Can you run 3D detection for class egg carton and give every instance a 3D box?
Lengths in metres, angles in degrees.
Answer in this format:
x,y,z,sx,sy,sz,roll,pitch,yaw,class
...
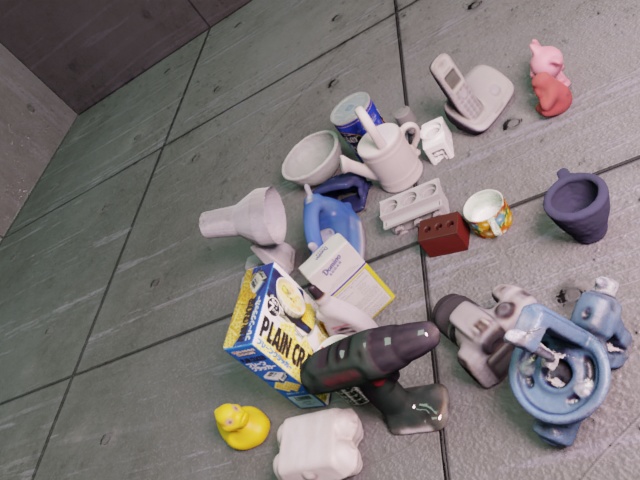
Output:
x,y,z,sx,sy,sz,roll,pitch,yaw,class
-0.004,0.321,0.881,0.150,0.070,0.107,-22,40,26,egg carton

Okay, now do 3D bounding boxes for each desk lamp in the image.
x,y,z,sx,sy,sz,roll,pitch,yaw,class
-0.140,-0.002,1.219,0.202,0.214,0.118,-20,41,27,desk lamp

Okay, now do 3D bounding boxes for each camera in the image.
x,y,z,sx,sy,sz,roll,pitch,yaw,class
0.236,0.117,0.844,0.143,0.101,0.136,-45,36,-4,camera

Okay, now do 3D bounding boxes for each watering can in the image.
x,y,z,sx,sy,sz,roll,pitch,yaw,class
0.122,-0.191,1.189,0.173,0.195,0.100,-46,36,-6,watering can

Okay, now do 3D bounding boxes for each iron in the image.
x,y,z,sx,sy,sz,roll,pitch,yaw,class
0.010,0.004,1.135,0.118,0.142,0.258,-26,39,20,iron

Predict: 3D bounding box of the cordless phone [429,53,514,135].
x,y,z,sx,sy,sz,roll,pitch,yaw,class
0.303,-0.322,1.165,0.093,0.186,0.148,19,66,50,cordless phone

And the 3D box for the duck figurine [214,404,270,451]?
x,y,z,sx,sy,sz,roll,pitch,yaw,class
-0.151,0.318,1.006,0.104,0.086,0.077,-7,48,38,duck figurine

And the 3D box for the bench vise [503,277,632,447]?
x,y,z,sx,sy,sz,roll,pitch,yaw,class
0.287,0.119,0.694,0.121,0.220,0.207,-5,50,40,bench vise

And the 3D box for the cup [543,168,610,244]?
x,y,z,sx,sy,sz,roll,pitch,yaw,class
0.395,-0.048,0.874,0.091,0.095,0.117,-26,39,21,cup

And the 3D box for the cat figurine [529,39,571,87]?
x,y,z,sx,sy,sz,roll,pitch,yaw,class
0.441,-0.349,1.124,0.067,0.118,0.127,-23,40,24,cat figurine

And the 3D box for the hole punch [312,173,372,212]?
x,y,z,sx,sy,sz,roll,pitch,yaw,class
0.047,-0.117,1.270,0.108,0.091,0.101,-12,45,34,hole punch

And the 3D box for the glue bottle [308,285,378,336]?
x,y,z,sx,sy,sz,roll,pitch,yaw,class
0.030,0.127,0.962,0.078,0.174,0.037,-23,40,24,glue bottle

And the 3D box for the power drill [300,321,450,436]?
x,y,z,sx,sy,sz,roll,pitch,yaw,class
0.097,0.193,0.801,0.229,0.209,0.075,-18,42,29,power drill

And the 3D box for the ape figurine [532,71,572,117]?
x,y,z,sx,sy,sz,roll,pitch,yaw,class
0.430,-0.281,1.085,0.075,0.092,0.078,-5,50,40,ape figurine

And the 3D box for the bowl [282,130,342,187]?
x,y,z,sx,sy,sz,roll,pitch,yaw,class
-0.008,-0.187,1.408,0.167,0.075,0.167,-25,39,22,bowl
